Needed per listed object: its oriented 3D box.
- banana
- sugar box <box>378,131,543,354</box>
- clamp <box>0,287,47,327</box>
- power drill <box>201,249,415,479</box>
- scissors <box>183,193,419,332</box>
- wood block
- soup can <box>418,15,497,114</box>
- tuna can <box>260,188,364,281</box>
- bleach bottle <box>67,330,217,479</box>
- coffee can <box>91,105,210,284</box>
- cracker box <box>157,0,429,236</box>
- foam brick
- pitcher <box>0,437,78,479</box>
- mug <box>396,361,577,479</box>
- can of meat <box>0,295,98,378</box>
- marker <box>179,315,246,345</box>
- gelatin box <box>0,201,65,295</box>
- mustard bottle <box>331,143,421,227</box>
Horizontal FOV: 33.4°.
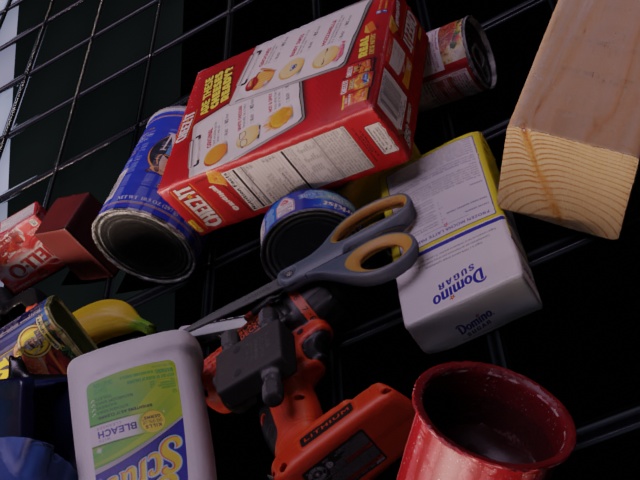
[{"bbox_3d":[-0.243,0.108,0.991,0.198,0.037,0.070,-33,32,6],"label":"banana"},{"bbox_3d":[0.101,-0.001,0.804,0.093,0.048,0.176,-26,40,17],"label":"sugar box"},{"bbox_3d":[-0.315,0.080,1.076,0.172,0.039,0.120,-20,42,38],"label":"clamp"},{"bbox_3d":[0.004,0.094,0.771,0.184,0.057,0.188,-41,31,2],"label":"power drill"},{"bbox_3d":[-0.008,0.033,0.791,0.201,0.016,0.096,-35,33,-3],"label":"scissors"},{"bbox_3d":[0.203,-0.115,0.778,0.090,0.091,0.206,17,56,15],"label":"wood block"},{"bbox_3d":[0.099,-0.152,0.959,0.102,0.068,0.068,-17,39,28],"label":"soup can"},{"bbox_3d":[-0.006,0.001,0.860,0.086,0.086,0.034,-27,34,15],"label":"tuna can"},{"bbox_3d":[-0.105,0.187,0.717,0.102,0.068,0.251,-15,56,-6],"label":"bleach bottle"},{"bbox_3d":[-0.143,-0.044,1.020,0.103,0.102,0.140,-11,43,34],"label":"coffee can"},{"bbox_3d":[-0.019,-0.107,0.906,0.214,0.072,0.164,-19,40,29],"label":"cracker box"},{"bbox_3d":[-0.238,-0.003,1.080,0.053,0.078,0.051,-6,46,38],"label":"foam brick"},{"bbox_3d":[-0.209,0.255,0.656,0.145,0.149,0.243,-15,37,-7],"label":"pitcher"},{"bbox_3d":[0.096,0.125,0.615,0.093,0.081,0.117,31,33,29],"label":"mug"},{"bbox_3d":[-0.240,0.111,0.929,0.084,0.102,0.057,-33,18,2],"label":"can of meat"},{"bbox_3d":[-0.068,0.073,0.891,0.121,0.020,0.020,-13,42,32],"label":"marker"},{"bbox_3d":[-0.313,0.009,1.136,0.089,0.073,0.030,-27,37,13],"label":"gelatin box"},{"bbox_3d":[-0.002,-0.071,0.963,0.096,0.058,0.192,-50,37,-14],"label":"mustard bottle"}]
